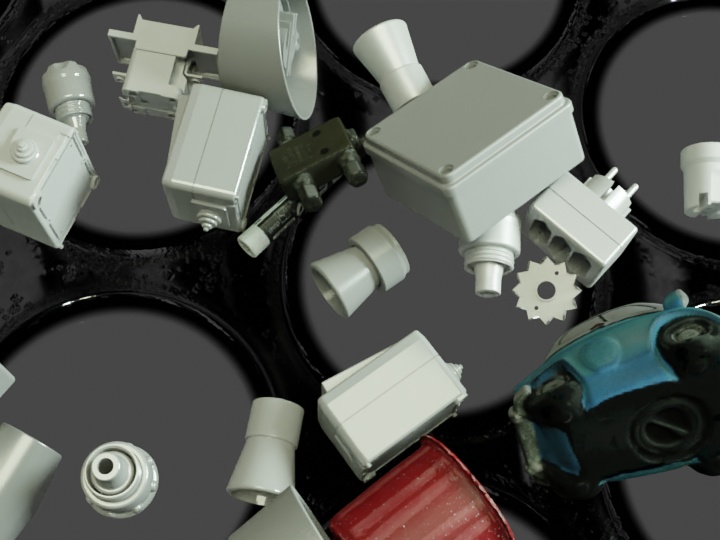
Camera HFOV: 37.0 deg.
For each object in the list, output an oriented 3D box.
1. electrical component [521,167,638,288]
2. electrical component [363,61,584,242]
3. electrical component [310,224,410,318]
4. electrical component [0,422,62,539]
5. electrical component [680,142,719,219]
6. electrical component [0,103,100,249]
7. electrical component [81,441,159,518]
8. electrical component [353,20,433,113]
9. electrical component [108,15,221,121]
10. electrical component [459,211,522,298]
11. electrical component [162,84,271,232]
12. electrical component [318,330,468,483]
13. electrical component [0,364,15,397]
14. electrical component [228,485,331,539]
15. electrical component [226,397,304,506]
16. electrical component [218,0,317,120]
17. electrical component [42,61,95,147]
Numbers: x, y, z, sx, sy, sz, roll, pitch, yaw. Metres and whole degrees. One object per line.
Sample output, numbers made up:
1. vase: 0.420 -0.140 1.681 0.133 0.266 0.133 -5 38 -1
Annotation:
1. electrical component: 0.164 -0.041 0.756 0.066 0.047 0.077 41 73 12
2. electrical component: 0.077 -0.084 0.739 0.109 0.056 0.109 -36 36 -14
3. electrical component: 0.000 0.000 0.737 0.055 0.045 0.045 -34 74 -14
4. electrical component: -0.243 0.132 0.678 0.079 0.044 0.077 27 71 8
5. electrical component: 0.251 -0.064 0.773 0.040 0.040 0.046 5 76 0
6. electrical component: -0.225 -0.066 0.725 0.061 0.096 0.061 22 71 6
7. electrical component: -0.154 0.128 0.674 0.048 0.062 0.048 1 70 -2
8. electrical component: 0.028 -0.146 0.795 0.044 0.044 0.065 -24 77 -11
9. electrical component: -0.144 -0.145 0.788 0.081 0.042 0.063 10 73 2
10. electrical component: 0.090 -0.013 0.745 0.043 0.043 0.062 5 71 0
11. electrical component: -0.104 -0.073 0.751 0.061 0.061 0.096 12 70 3
12. electrical component: 0.023 0.082 0.697 0.096 0.061 0.061 -34 74 -13
13. electrical component: -0.286 0.070 0.699 0.083 0.047 0.075 36 72 11
14. electrical component: -0.036 0.189 0.634 0.060 0.108 0.108 -33 74 -7
15. electrical component: -0.058 0.115 0.694 0.044 0.044 0.065 9 65 1
16. electrical component: -0.062 -0.161 0.769 0.064 0.099 0.099 11 69 9
17. electrical component: -0.209 -0.118 0.779 0.035 0.035 0.061 -14 73 -7
